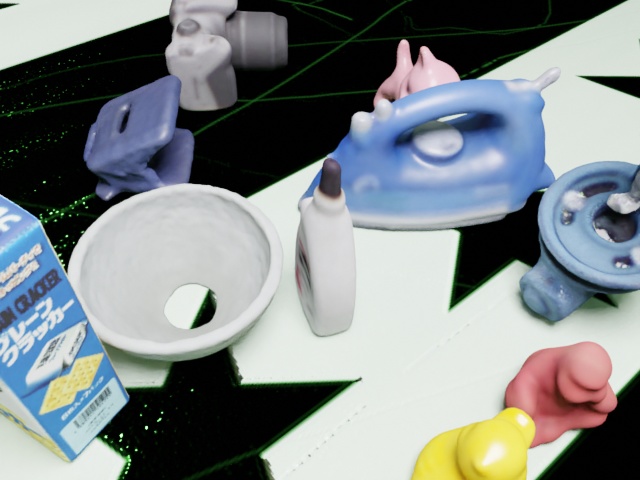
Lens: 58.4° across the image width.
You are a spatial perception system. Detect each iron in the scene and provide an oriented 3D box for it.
[{"bbox_3d":[0.106,-0.094,0.553,0.258,0.141,0.118,-10,52,-11],"label":"iron"}]

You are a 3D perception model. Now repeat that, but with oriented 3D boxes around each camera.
[{"bbox_3d":[-0.107,-0.237,0.684,0.137,0.101,0.143,-1,51,-4],"label":"camera"}]

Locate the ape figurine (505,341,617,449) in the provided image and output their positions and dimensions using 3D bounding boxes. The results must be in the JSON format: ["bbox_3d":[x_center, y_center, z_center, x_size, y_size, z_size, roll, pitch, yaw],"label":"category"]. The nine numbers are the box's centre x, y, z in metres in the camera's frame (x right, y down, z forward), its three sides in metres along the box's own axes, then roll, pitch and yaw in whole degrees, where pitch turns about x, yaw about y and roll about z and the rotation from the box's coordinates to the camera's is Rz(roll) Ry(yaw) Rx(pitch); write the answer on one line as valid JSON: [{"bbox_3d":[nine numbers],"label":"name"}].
[{"bbox_3d":[0.183,0.107,0.425,0.077,0.092,0.076,16,51,10],"label":"ape figurine"}]

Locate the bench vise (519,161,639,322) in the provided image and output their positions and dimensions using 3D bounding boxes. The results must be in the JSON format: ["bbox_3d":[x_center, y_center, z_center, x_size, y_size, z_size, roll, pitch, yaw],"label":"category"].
[{"bbox_3d":[0.266,-0.047,0.474,0.121,0.220,0.208,33,56,22],"label":"bench vise"}]

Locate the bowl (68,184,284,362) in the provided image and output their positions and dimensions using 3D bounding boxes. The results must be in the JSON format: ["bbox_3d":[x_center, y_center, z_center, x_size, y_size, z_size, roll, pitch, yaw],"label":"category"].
[{"bbox_3d":[-0.113,0.036,0.475,0.167,0.075,0.167,2,50,-2],"label":"bowl"}]

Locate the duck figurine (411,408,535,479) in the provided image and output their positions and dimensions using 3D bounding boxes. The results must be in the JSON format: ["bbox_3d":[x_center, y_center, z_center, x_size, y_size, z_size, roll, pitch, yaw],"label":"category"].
[{"bbox_3d":[0.107,0.155,0.384,0.105,0.086,0.077,-35,60,-28],"label":"duck figurine"}]

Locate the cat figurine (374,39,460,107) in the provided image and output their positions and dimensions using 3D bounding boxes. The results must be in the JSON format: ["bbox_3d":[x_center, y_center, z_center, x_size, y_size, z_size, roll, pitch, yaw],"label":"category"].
[{"bbox_3d":[0.110,-0.168,0.630,0.067,0.118,0.127,-11,52,-12],"label":"cat figurine"}]

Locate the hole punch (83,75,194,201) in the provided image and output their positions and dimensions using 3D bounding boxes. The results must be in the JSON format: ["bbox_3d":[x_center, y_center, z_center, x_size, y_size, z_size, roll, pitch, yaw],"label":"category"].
[{"bbox_3d":[-0.184,-0.106,0.577,0.101,0.091,0.108,-2,51,-5],"label":"hole punch"}]

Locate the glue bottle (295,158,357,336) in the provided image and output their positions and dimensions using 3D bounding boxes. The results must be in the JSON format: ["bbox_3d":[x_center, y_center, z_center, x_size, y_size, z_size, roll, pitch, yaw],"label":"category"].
[{"bbox_3d":[0.004,0.002,0.447,0.037,0.173,0.078,-15,53,-15],"label":"glue bottle"}]
